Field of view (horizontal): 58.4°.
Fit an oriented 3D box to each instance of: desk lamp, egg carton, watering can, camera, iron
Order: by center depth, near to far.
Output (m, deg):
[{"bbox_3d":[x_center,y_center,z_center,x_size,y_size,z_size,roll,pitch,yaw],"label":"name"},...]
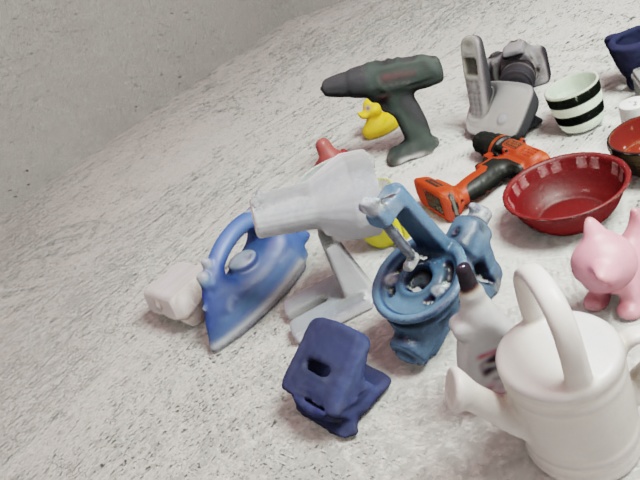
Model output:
[{"bbox_3d":[0.192,0.108,0.472,0.173,0.194,0.100,-33,28,-11],"label":"watering can"},{"bbox_3d":[0.007,0.003,0.790,0.203,0.214,0.117,-28,28,-1],"label":"desk lamp"},{"bbox_3d":[-0.127,0.040,0.922,0.118,0.142,0.259,-3,36,38],"label":"iron"},{"bbox_3d":[-0.239,0.094,1.004,0.149,0.069,0.107,6,42,46],"label":"egg carton"},{"bbox_3d":[0.383,-0.338,1.164,0.142,0.101,0.137,-8,33,32],"label":"camera"}]

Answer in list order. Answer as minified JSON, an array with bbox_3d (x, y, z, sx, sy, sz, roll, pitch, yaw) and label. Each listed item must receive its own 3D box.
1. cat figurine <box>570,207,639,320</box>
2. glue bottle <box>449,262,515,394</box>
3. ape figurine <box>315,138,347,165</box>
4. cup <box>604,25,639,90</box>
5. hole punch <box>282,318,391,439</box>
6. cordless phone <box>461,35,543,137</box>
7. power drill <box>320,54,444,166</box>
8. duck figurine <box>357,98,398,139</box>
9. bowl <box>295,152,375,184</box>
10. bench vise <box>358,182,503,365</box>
[{"bbox_3d":[0.311,0.018,0.603,0.128,0.118,0.067,-41,31,-24],"label":"cat figurine"},{"bbox_3d":[0.159,0.090,0.553,0.078,0.173,0.037,-26,28,3],"label":"glue bottle"},{"bbox_3d":[0.021,-0.176,1.213,0.077,0.092,0.076,-19,29,15],"label":"ape figurine"},{"bbox_3d":[0.542,-0.311,0.988,0.092,0.095,0.117,-31,28,-7],"label":"cup"},{"bbox_3d":[0.012,0.155,0.660,0.101,0.091,0.108,-42,31,-27],"label":"hole punch"},{"bbox_3d":[0.312,-0.276,1.029,0.094,0.185,0.147,-35,29,-15],"label":"cordless phone"},{"bbox_3d":[0.141,-0.257,1.121,0.229,0.209,0.075,-19,29,15],"label":"power drill"},{"bbox_3d":[0.135,-0.292,1.318,0.104,0.086,0.077,-27,28,-1],"label":"duck figurine"},{"bbox_3d":[0.037,-0.095,1.080,0.167,0.075,0.167,-21,28,12],"label":"bowl"},{"bbox_3d":[0.121,0.008,0.676,0.121,0.220,0.208,-5,35,35],"label":"bench vise"}]
